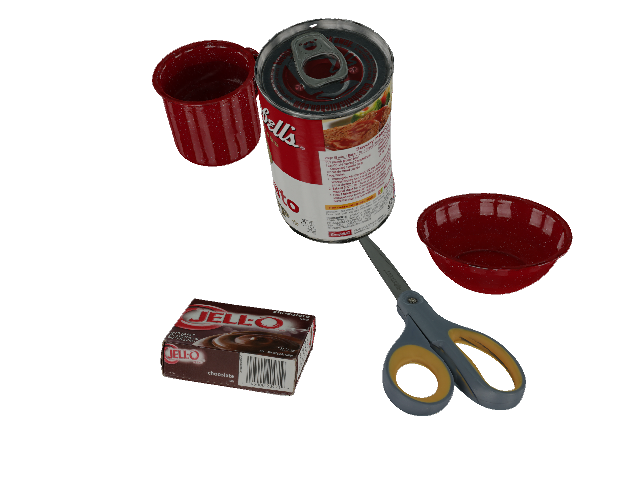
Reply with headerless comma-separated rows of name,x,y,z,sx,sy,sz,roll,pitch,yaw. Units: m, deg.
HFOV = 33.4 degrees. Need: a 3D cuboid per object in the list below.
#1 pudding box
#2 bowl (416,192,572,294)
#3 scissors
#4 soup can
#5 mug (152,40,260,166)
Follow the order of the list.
pudding box,-0.067,0.087,0.892,0.113,0.039,0.090,9,22,7
bowl,0.181,0.010,1.128,0.162,0.055,0.162,0,31,0
scissors,0.050,0.054,0.710,0.096,0.016,0.202,-19,39,-30
soup can,0.005,-0.055,0.555,0.068,0.068,0.102,0,-37,5
mug,-0.092,-0.130,0.977,0.093,0.081,0.117,24,54,27
